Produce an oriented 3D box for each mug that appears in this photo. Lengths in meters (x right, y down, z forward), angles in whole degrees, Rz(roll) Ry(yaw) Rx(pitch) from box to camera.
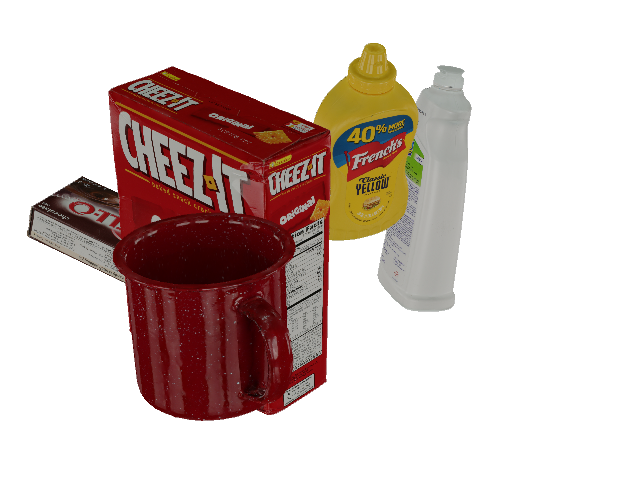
[{"bbox_3d":[-0.051,0.044,0.551,0.093,0.081,0.117,-19,30,-34],"label":"mug"}]

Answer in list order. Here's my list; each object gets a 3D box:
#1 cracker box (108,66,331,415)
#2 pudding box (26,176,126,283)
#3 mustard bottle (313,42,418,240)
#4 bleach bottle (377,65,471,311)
[{"bbox_3d":[-0.075,0.001,0.781,0.164,0.214,0.072,26,39,35],"label":"cracker box"},{"bbox_3d":[-0.206,-0.012,1.015,0.113,0.039,0.090,22,27,11],"label":"pudding box"},{"bbox_3d":[0.039,-0.090,0.948,0.096,0.192,0.058,-14,45,-19],"label":"mustard bottle"},{"bbox_3d":[0.119,-0.057,1.134,0.068,0.251,0.103,0,23,-22],"label":"bleach bottle"}]
